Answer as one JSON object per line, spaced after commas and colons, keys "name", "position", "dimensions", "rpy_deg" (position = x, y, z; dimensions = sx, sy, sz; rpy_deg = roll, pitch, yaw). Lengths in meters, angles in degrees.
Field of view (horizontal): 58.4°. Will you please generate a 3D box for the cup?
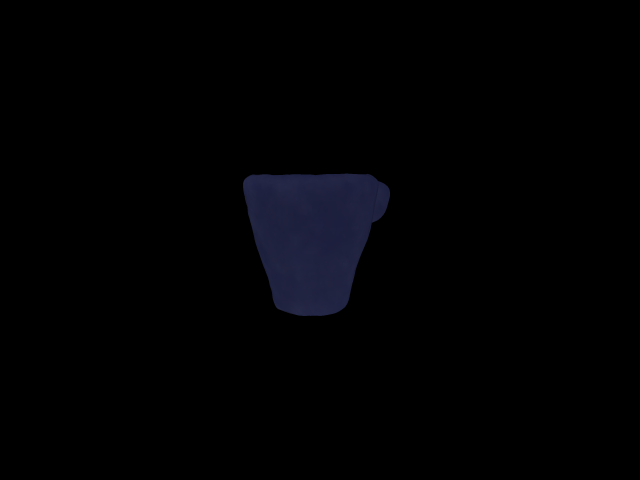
{"name": "cup", "position": [0.004, 0.001, 0.400], "dimensions": [0.118, 0.095, 0.091], "rpy_deg": [-5, 8, -40]}
